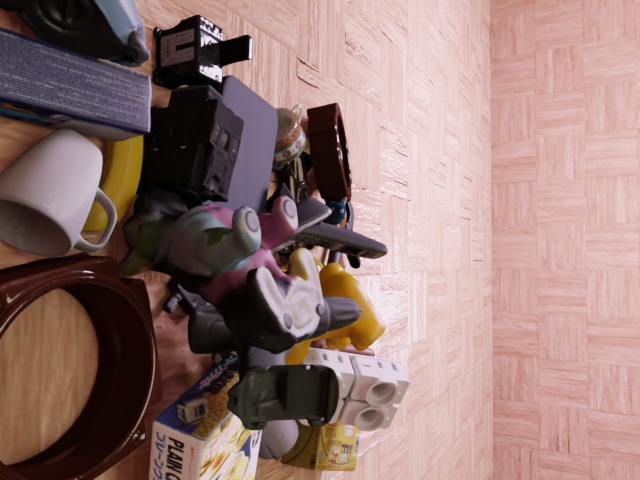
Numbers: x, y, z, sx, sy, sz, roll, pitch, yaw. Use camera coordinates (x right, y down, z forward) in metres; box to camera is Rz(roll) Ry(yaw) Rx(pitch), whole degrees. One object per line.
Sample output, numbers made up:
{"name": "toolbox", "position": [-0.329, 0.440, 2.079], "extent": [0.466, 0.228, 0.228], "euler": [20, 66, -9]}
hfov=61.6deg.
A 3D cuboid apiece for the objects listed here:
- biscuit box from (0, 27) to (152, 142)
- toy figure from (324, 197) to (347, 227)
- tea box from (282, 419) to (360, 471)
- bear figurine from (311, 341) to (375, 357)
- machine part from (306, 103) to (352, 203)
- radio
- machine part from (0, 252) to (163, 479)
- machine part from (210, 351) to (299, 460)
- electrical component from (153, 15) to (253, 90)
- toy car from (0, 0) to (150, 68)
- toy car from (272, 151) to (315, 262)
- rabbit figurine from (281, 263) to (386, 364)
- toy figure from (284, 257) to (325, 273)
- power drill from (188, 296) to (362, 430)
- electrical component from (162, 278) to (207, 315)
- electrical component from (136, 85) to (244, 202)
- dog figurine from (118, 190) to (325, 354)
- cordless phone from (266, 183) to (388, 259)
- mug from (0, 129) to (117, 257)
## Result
{"name": "biscuit box", "position": [-0.251, -0.139, 0.475], "extent": [0.202, 0.059, 0.062], "euler": [6, 83, -53]}
{"name": "toy figure", "position": [0.019, -0.032, 0.954], "extent": [0.154, 0.058, 0.064], "euler": [93, -15, -75]}
{"name": "tea box", "position": [0.008, 0.358, 0.963], "extent": [0.169, 0.068, 0.098], "euler": [40, 54, -53]}
{"name": "bear figurine", "position": [0.010, 0.205, 0.953], "extent": [0.195, 0.132, 0.120], "euler": [39, 88, -20]}
{"name": "machine part", "position": [0.019, -0.153, 0.965], "extent": [0.179, 0.056, 0.179], "euler": [-9, 91, -80]}
{"name": "radio", "position": [-0.130, -0.094, 0.720], "extent": [0.131, 0.073, 0.229], "euler": [31, 61, -57]}
{"name": "machine part", "position": [-0.244, 0.122, 0.486], "extent": [0.201, 0.087, 0.200], "euler": [-23, 109, -61]}
{"name": "machine part", "position": [-0.092, 0.235, 0.772], "extent": [0.079, 0.079, 0.242], "euler": [-60, 138, -44]}
{"name": "electrical component", "position": [-0.143, -0.225, 0.648], "extent": [0.047, 0.119, 0.074], "euler": [4, 88, -62]}
{"name": "toy car", "position": [-0.229, -0.240, 0.512], "extent": [0.161, 0.109, 0.103], "euler": [57, 24, -58]}
{"name": "toy car", "position": [-0.040, -0.062, 0.906], "extent": [0.089, 0.053, 0.202], "euler": [-9, 96, -65]}
{"name": "rabbit figurine", "position": [-0.012, 0.118, 0.783], "extent": [0.173, 0.122, 0.162], "euler": [-32, 108, -24]}
{"name": "toy figure", "position": [-0.006, 0.078, 0.928], "extent": [0.180, 0.082, 0.089], "euler": [23, 84, -57]}
{"name": "power drill", "position": [-0.037, 0.123, 0.631], "extent": [0.207, 0.232, 0.085], "euler": [-116, -151, -62]}
{"name": "electrical component", "position": [-0.167, 0.067, 0.696], "extent": [0.094, 0.021, 0.063], "euler": [-62, 141, -42]}
{"name": "electrical component", "position": [-0.155, -0.112, 0.627], "extent": [0.058, 0.115, 0.134], "euler": [35, 58, -61]}
{"name": "dog figurine", "position": [-0.121, 0.032, 0.570], "extent": [0.108, 0.219, 0.191], "euler": [-33, 109, -56]}
{"name": "cordless phone", "position": [-0.002, -0.002, 0.804], "extent": [0.184, 0.146, 0.089], "euler": [18, 68, -16]}
{"name": "mug", "position": [-0.238, -0.045, 0.499], "extent": [0.109, 0.081, 0.107], "euler": [33, 50, -29]}
